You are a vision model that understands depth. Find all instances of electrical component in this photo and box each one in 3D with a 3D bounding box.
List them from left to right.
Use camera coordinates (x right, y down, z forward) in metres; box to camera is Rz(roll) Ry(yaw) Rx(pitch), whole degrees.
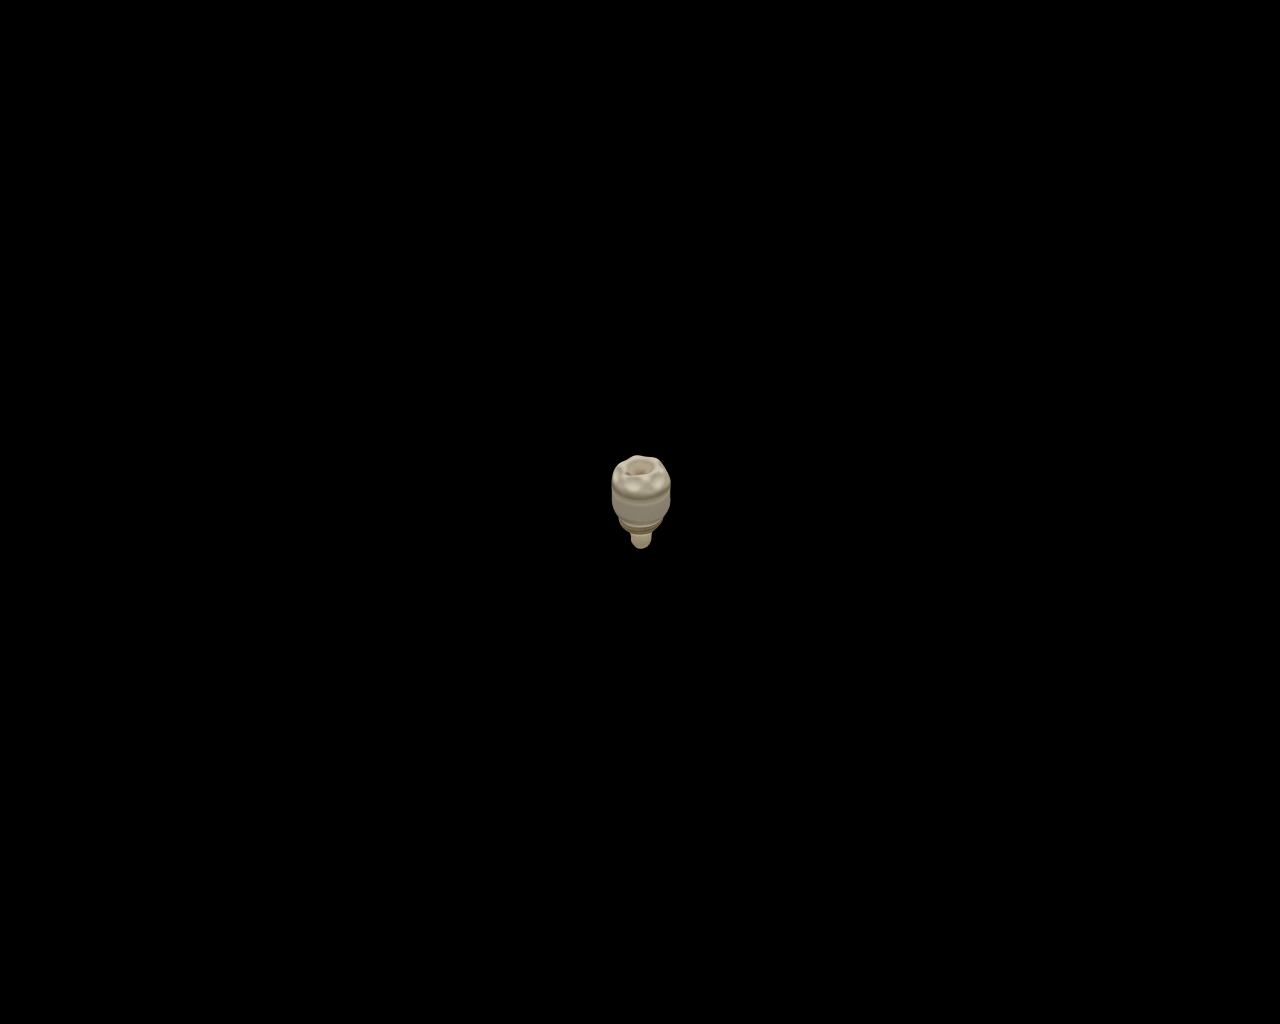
[{"bbox_3d":[0.001,-0.003,0.650,0.035,0.061,0.035,0,36,0],"label":"electrical component"}]
